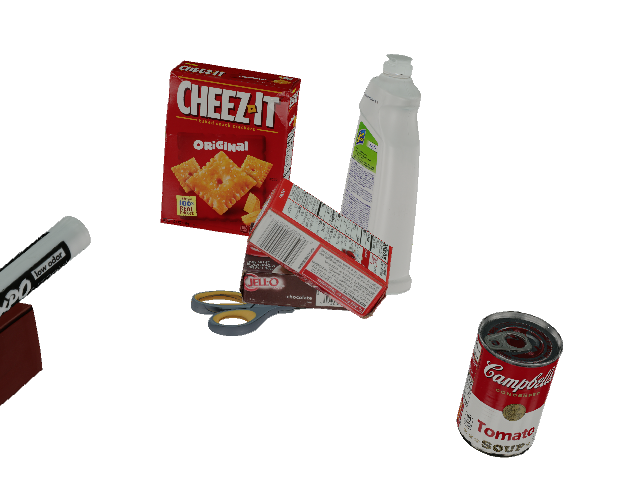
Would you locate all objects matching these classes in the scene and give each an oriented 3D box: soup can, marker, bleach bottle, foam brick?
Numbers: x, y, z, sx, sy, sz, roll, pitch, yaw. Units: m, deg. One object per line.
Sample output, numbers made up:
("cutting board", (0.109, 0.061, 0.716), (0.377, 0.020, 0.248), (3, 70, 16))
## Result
("soup can", (0.153, 0.118, 0.874), (0.068, 0.102, 0.068), (5, 33, -4))
("marker", (-0.155, 0.028, 0.503), (0.020, 0.020, 0.121), (0, 33, 40))
("bleach bottle", (0.071, -0.074, 1.161), (0.068, 0.251, 0.103), (-4, 23, -29))
("foam brick", (-0.232, 0.079, 0.714), (0.053, 0.051, 0.078), (8, 28, 23))

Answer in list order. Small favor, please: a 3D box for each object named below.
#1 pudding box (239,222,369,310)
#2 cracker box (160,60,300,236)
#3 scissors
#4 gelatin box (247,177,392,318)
("pudding box", (-0.011, 0.022, 0.949), (0.113, 0.039, 0.090), (6, 30, -2))
("cracker box", (-0.122, -0.117, 1.419), (0.164, 0.214, 0.072), (10, 23, 6))
("scissors", (-0.045, 0.082, 1.198), (0.201, 0.016, 0.096), (4, 25, -7))
("gelatin box", (0.002, 0.004, 0.668), (0.089, 0.030, 0.073), (34, 18, -6))
